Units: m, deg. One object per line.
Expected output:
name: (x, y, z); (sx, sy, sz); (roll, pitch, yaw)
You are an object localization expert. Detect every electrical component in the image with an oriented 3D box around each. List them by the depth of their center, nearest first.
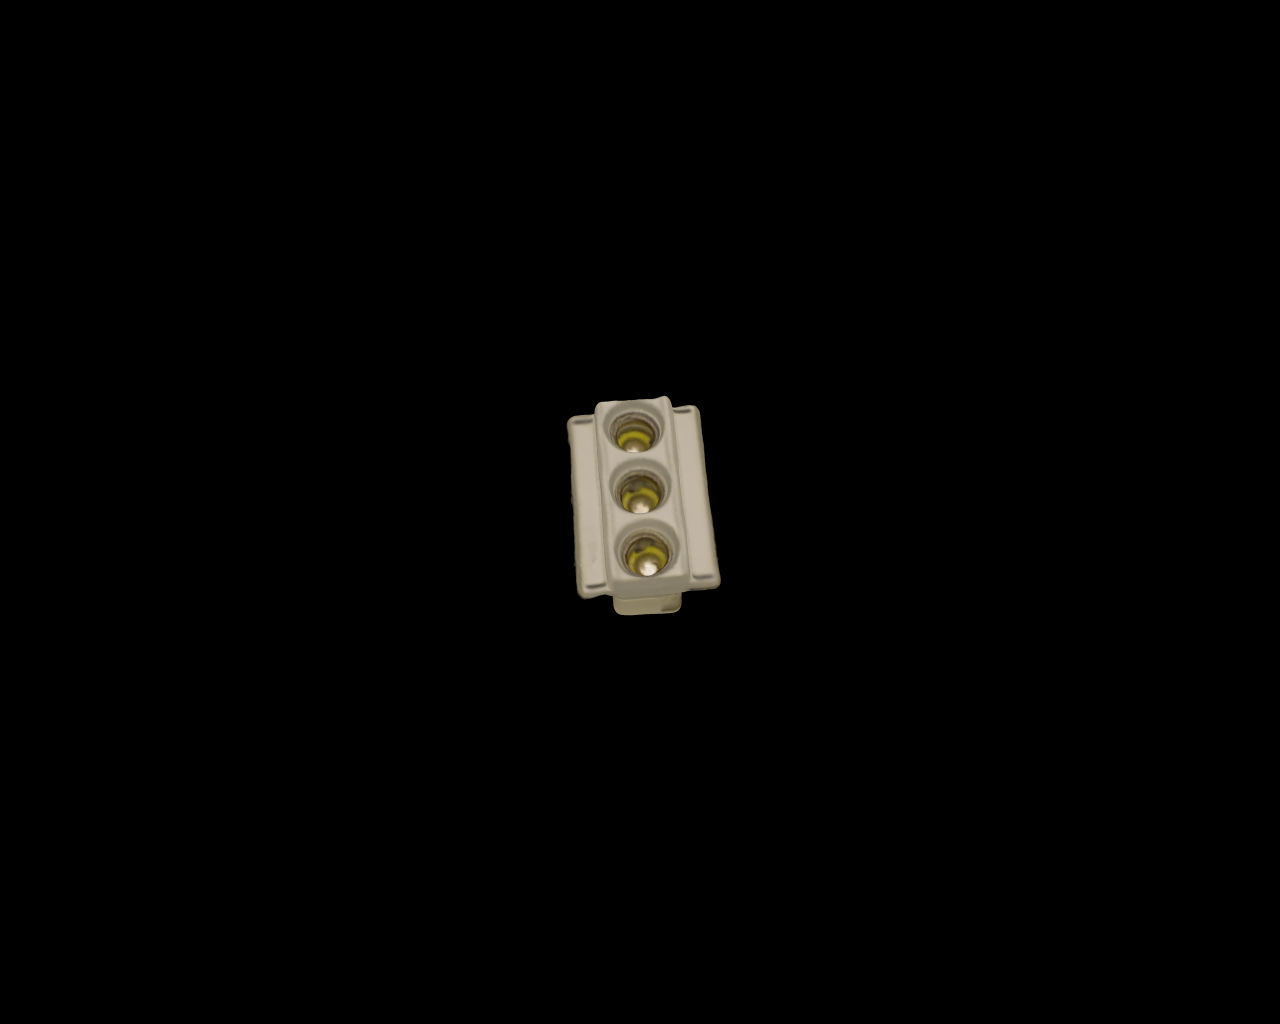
electrical component: (0.001, -0.003, 0.650); (0.079, 0.121, 0.063); (-4, -28, -2)
